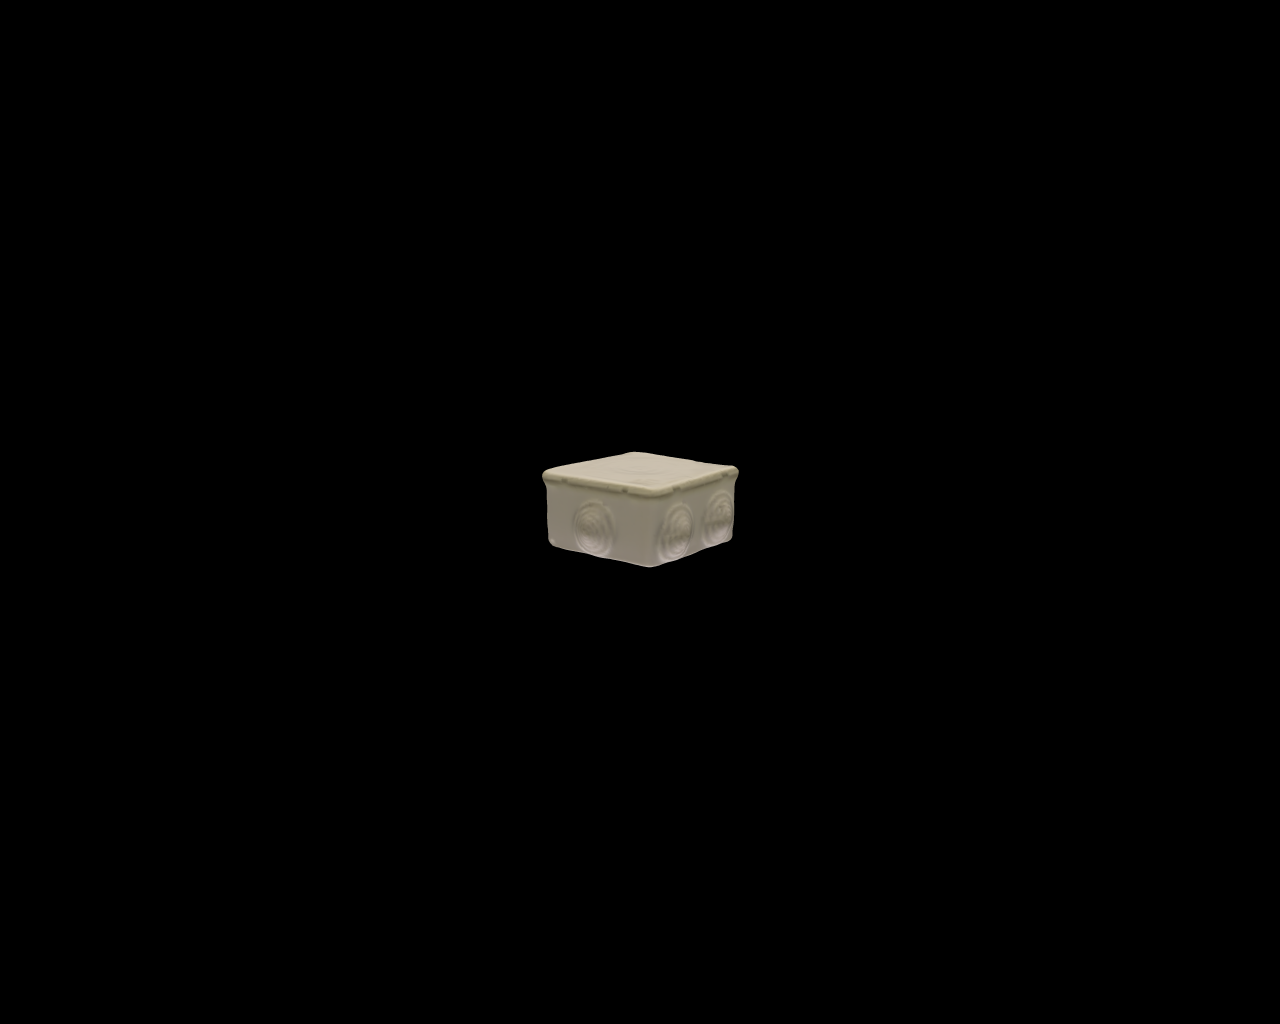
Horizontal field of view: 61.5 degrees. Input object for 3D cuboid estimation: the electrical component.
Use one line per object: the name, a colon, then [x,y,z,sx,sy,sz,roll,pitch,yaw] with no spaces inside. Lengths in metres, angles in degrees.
electrical component: [0.001,-0.003,0.650,0.100,0.048,0.100,11,17,38]
